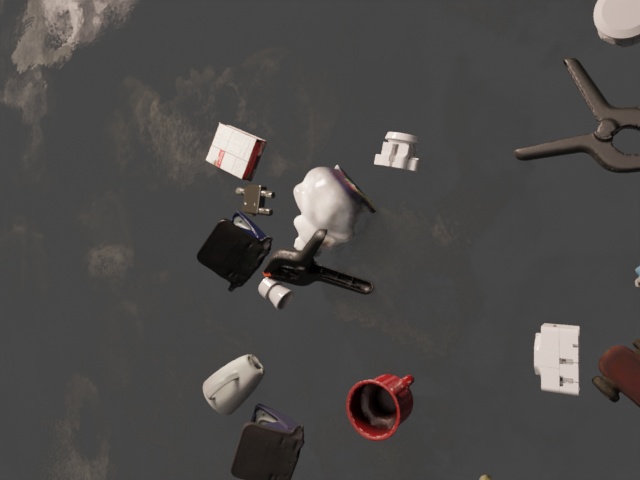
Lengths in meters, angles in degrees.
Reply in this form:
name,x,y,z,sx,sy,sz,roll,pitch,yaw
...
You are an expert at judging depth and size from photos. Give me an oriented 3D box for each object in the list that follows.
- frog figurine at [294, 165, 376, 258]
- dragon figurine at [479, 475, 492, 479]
name,x,y,z,sx,sy,sz,roll,pitch,yaw
frog figurine,0.003,-0.046,0.910,0.159,0.123,0.138,-44,87,8
dragon figurine,0.352,0.532,0.683,0.242,0.122,0.411,-7,87,16
